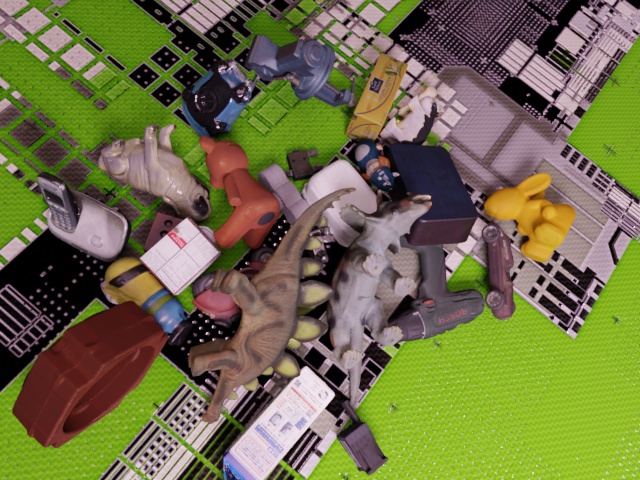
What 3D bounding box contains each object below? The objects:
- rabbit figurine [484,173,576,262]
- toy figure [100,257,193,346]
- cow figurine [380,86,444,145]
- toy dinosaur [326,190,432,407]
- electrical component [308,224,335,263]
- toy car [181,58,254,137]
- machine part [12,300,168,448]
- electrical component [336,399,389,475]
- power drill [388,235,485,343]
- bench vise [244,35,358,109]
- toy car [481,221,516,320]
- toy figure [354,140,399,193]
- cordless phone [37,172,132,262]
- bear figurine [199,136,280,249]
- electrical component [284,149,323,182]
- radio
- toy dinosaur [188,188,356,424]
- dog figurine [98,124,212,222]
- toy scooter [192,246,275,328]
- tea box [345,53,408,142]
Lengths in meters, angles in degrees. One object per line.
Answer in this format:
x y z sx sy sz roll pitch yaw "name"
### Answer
0.436 -0.063 1.122 0.173 0.121 0.162 26 75 19 "rabbit figurine"
-0.300 0.106 0.941 0.180 0.082 0.089 36 58 7 "toy figure"
0.216 -0.258 1.167 0.098 0.068 0.167 45 73 -1 "cow figurine"
0.070 0.092 0.973 0.131 0.192 0.404 12 111 -21 "toy dinosaur"
-0.002 -0.003 1.028 0.045 0.102 0.078 -20 100 -10 "electrical component"
-0.193 -0.285 1.075 0.109 0.161 0.103 50 26 1 "toy car"
-0.345 0.199 0.819 0.087 0.201 0.201 40 25 8 "machine part"
0.062 0.341 0.933 0.048 0.075 0.119 -32 84 -19 "electrical component"
0.197 0.086 1.042 0.232 0.086 0.207 -6 69 -14 "power drill"
-0.029 -0.333 1.110 0.240 0.224 0.129 23 71 -35 "bench vise"
0.362 0.059 1.075 0.089 0.053 0.202 28 60 -48 "toy car"
0.108 -0.149 1.083 0.058 0.064 0.155 3 35 -18 "toy figure"
-0.401 -0.048 0.917 0.147 0.184 0.089 28 65 0 "cordless phone"
-0.165 -0.093 1.005 0.196 0.120 0.132 49 113 21 "bear figurine"
-0.043 -0.156 1.108 0.094 0.021 0.063 -15 75 -14 "electrical component"
0.214 -0.095 1.066 0.131 0.073 0.230 -1 48 -13 "radio"
-0.085 0.109 0.903 0.198 0.105 0.471 20 98 -23 "toy dinosaur"
-0.310 -0.103 1.010 0.172 0.121 0.190 -18 99 24 "dog figurine"
-0.133 0.103 0.978 0.184 0.075 0.135 -26 82 -21 "toy scooter"
0.120 -0.297 1.147 0.068 0.098 0.169 25 71 -1 "tea box"
